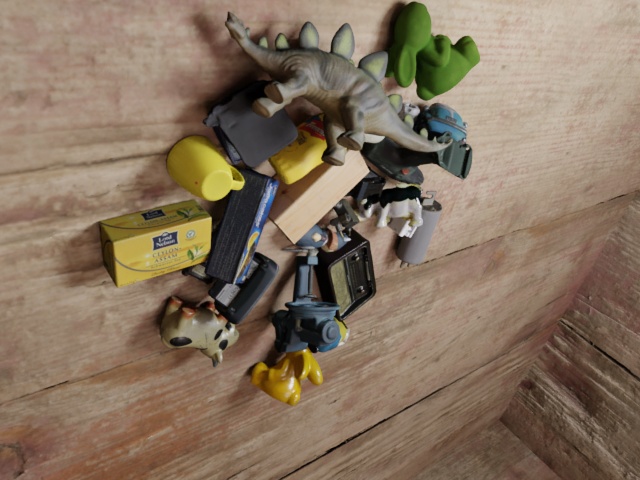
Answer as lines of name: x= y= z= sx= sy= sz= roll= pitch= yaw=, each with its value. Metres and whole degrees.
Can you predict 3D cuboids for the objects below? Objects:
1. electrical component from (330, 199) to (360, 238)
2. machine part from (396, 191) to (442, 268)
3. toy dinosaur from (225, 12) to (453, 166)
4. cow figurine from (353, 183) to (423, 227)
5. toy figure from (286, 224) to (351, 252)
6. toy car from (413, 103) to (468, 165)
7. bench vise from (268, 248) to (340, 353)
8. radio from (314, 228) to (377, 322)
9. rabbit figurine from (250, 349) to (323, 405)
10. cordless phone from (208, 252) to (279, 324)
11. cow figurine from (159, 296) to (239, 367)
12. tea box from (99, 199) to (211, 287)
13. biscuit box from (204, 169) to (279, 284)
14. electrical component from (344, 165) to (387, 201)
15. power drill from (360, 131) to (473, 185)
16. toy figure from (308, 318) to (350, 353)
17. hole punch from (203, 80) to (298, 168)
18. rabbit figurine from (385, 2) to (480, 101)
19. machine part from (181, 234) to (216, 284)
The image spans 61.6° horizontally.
electrical component: x=0.050 y=-0.048 z=1.155 sx=0.045 sy=0.078 sz=0.102 roll=-36 pitch=175 yaw=17
machine part: x=0.257 y=-0.023 z=1.398 sx=0.079 sy=0.079 sz=0.243 roll=-14 pitch=132 yaw=-36
toy dinosaur: x=0.049 y=-0.229 z=0.877 sx=0.471 sy=0.105 sz=0.198 roll=30 pitch=69 yaw=-31
cow figurine: x=0.145 y=-0.080 z=1.203 sx=0.167 sy=0.068 sz=0.098 roll=0 pitch=109 yaw=7
toy figure: x=-0.003 y=-0.005 z=1.158 sx=0.154 sy=0.064 sz=0.057 roll=15 pitch=121 yaw=-38
toy car: x=0.256 y=-0.240 z=1.169 sx=0.161 sy=0.109 sz=0.103 roll=128 pitch=-18 yaw=-69
bench vise: x=-0.037 y=0.135 z=1.201 sx=0.129 sy=0.224 sz=0.240 roll=3 pitch=90 yaw=-28
radio: x=0.063 y=0.084 z=1.308 sx=0.131 sy=0.073 sz=0.229 roll=-33 pitch=142 yaw=-18
rabbit figurine: x=-0.073 y=0.311 z=1.340 sx=0.121 sy=0.163 sz=0.173 roll=28 pitch=84 yaw=-40
cordless phone: x=-0.143 y=0.100 z=1.096 sx=0.146 sy=0.089 sz=0.184 roll=-54 pitch=171 yaw=-7
cow figurine: x=-0.241 y=0.190 z=1.097 sx=0.194 sy=0.086 sz=0.127 roll=19 pitch=103 yaw=-53
tea box: x=-0.273 y=0.003 z=0.905 sx=0.169 sy=0.068 sz=0.098 roll=-18 pitch=136 yaw=-32
biscuit box: x=-0.139 y=-0.024 z=0.962 sx=0.059 sy=0.063 sz=0.202 roll=6 pitch=104 yaw=-78
electrical component: x=0.072 y=-0.120 z=1.131 sx=0.119 sy=0.075 sz=0.047 roll=-7 pitch=129 yaw=-38
power drill: x=0.212 y=-0.167 z=1.127 sx=0.232 sy=0.207 sz=0.086 roll=22 pitch=84 yaw=-39
toy figure: x=0.019 y=0.233 z=1.359 sx=0.082 sy=0.089 sz=0.180 roll=-23 pitch=168 yaw=22
hole punch: x=-0.115 y=-0.190 z=0.885 sx=0.142 sy=0.092 sz=0.115 roll=-35 pitch=110 yaw=-13
rabbit figurine: x=0.189 y=-0.361 z=1.019 sx=0.159 sy=0.121 sz=0.170 roll=-44 pitch=126 yaw=6
machine part: x=-0.197 y=0.023 z=1.027 sx=0.139 sy=0.039 sz=0.084 roll=-50 pitch=136 yaw=7
